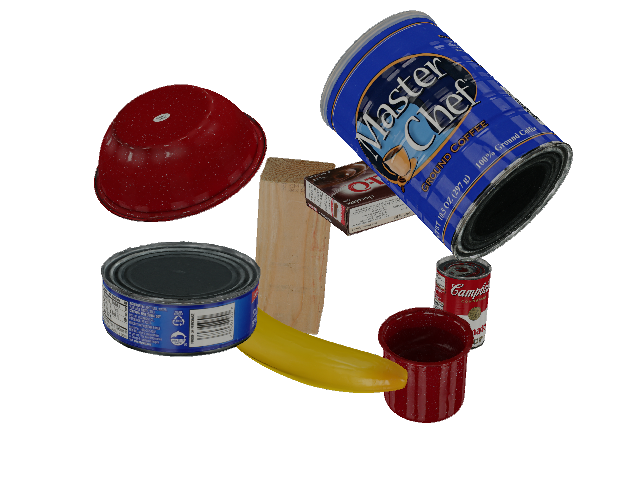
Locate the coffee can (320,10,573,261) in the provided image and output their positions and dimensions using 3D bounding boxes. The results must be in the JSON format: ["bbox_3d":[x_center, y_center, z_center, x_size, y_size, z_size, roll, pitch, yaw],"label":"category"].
[{"bbox_3d":[0.082,-0.070,0.713,0.140,0.103,0.102,48,25,24],"label":"coffee can"}]

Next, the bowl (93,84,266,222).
[{"bbox_3d":[-0.132,-0.089,0.943,0.162,0.055,0.162,-9,42,8],"label":"bowl"}]

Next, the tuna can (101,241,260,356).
[{"bbox_3d":[-0.076,0.031,0.582,0.086,0.034,0.086,3,20,-1],"label":"tuna can"}]

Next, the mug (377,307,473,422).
[{"bbox_3d":[0.111,0.121,1.067,0.093,0.081,0.117,23,40,34],"label":"mug"}]

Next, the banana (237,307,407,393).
[{"bbox_3d":[-0.022,0.079,0.842,0.069,0.037,0.198,-26,35,-34],"label":"banana"}]

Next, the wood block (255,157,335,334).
[{"bbox_3d":[-0.036,0.006,1.383,0.090,0.206,0.090,6,24,2],"label":"wood block"}]

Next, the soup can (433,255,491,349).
[{"bbox_3d":[0.176,0.078,1.336,0.068,0.102,0.068,1,23,-1],"label":"soup can"}]

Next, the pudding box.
[{"bbox_3d":[0.052,-0.050,1.138,0.113,0.039,0.090,-20,32,-25],"label":"pudding box"}]
